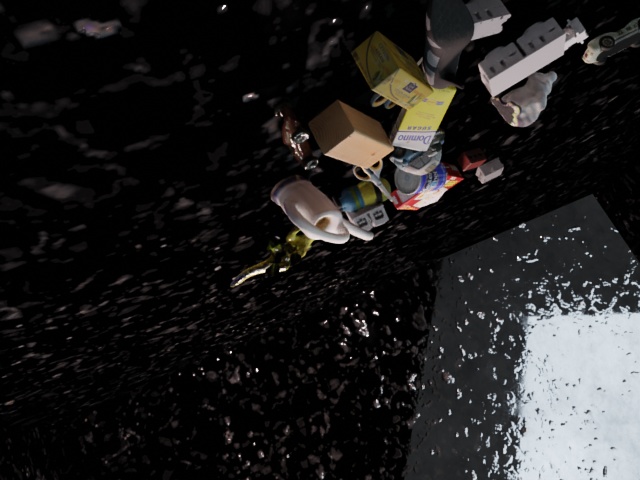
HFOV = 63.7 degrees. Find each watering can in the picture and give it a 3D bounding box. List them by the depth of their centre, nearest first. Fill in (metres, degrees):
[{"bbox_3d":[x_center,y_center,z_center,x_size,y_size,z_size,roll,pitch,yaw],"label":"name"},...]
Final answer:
[{"bbox_3d":[0.004,-0.069,1.377,0.103,0.227,0.347,-51,154,18],"label":"watering can"}]

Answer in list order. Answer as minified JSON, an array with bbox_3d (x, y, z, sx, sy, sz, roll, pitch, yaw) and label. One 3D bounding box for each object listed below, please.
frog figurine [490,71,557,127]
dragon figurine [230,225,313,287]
[{"bbox_3d":[0.576,-0.390,1.414,0.160,0.121,0.139,-34,-164,-2],"label":"frog figurine"},{"bbox_3d":[-0.106,0.048,1.797,0.407,0.123,0.243,-29,171,17],"label":"dragon figurine"}]
